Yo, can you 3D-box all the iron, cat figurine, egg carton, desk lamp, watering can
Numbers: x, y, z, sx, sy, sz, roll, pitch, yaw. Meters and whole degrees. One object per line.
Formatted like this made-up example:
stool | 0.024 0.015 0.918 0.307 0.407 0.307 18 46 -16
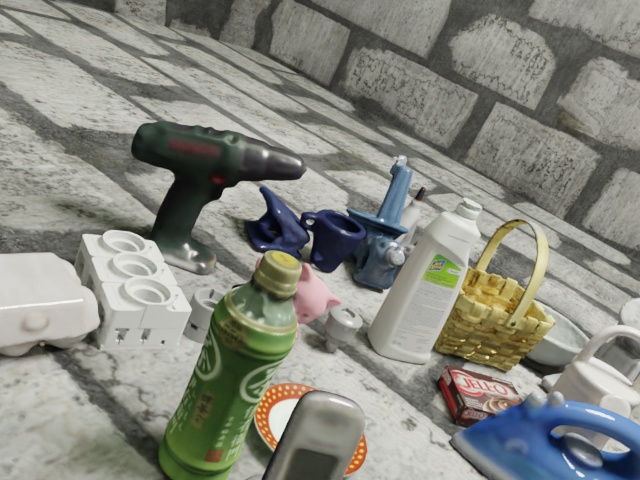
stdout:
iron | 0.303 0.249 0.679 0.258 0.141 0.119 26 21 2
cat figurine | -0.042 0.072 0.744 0.127 0.117 0.067 34 23 21
egg carton | -0.296 0.063 0.549 0.151 0.069 0.107 -2 34 -50
desk lamp | 0.506 0.188 0.944 0.204 0.213 0.117 6 28 -41
watering can | 0.392 0.209 0.796 0.101 0.194 0.173 22 21 -8

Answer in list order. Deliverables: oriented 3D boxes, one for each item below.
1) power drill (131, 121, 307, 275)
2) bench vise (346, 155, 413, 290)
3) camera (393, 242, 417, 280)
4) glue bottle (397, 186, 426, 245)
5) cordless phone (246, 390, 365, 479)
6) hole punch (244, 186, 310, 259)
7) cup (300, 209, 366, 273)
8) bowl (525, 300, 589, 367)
power drill | -0.158 -0.062 0.803 0.230 0.208 0.075 21 22 -12
bench vise | 0.129 -0.032 1.034 0.122 0.219 0.206 9 26 -35
camera | 0.220 0.063 1.078 0.144 0.101 0.136 2 31 -46
glue bottle | 0.167 -0.028 1.133 0.037 0.173 0.078 35 23 24
cordless phone | 0.011 0.198 0.413 0.148 0.185 0.094 18 22 -19
hole punch | -0.067 -0.033 0.997 0.101 0.091 0.108 12 24 -30
cup | 0.009 0.004 0.991 0.118 0.095 0.091 17 23 -20
bowl | 0.399 0.178 1.044 0.167 0.074 0.167 22 21 -9
